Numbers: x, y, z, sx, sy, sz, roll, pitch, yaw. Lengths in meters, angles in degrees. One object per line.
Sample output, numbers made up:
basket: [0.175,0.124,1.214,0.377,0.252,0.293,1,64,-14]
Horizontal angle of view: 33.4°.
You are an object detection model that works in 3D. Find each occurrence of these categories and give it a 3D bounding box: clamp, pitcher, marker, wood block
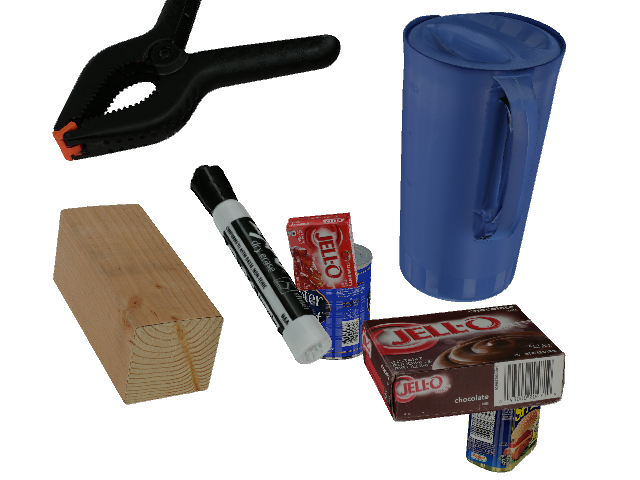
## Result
clamp: [-0.100,-0.125,0.783,0.165,0.209,0.036,34,-22,26]
pitcher: [0.132,-0.064,0.926,0.145,0.243,0.149,19,36,25]
marker: [-0.032,0.008,0.518,0.020,0.121,0.020,-25,-31,-16]
wood block: [-0.185,0.055,1.053,0.090,0.091,0.206,-6,35,-33]

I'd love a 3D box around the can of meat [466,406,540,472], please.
can of meat: [0.194,0.185,1.121,0.058,0.084,0.101,12,18,32]

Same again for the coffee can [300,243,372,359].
coffee can: [0.021,0.084,1.512,0.103,0.140,0.103,0,21,0]

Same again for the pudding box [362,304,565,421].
pudding box: [0.090,0.077,0.695,0.113,0.039,0.090,-4,18,-9]

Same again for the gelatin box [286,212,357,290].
gelatin box: [0.003,0.014,1.247,0.073,0.089,0.030,-4,28,8]
